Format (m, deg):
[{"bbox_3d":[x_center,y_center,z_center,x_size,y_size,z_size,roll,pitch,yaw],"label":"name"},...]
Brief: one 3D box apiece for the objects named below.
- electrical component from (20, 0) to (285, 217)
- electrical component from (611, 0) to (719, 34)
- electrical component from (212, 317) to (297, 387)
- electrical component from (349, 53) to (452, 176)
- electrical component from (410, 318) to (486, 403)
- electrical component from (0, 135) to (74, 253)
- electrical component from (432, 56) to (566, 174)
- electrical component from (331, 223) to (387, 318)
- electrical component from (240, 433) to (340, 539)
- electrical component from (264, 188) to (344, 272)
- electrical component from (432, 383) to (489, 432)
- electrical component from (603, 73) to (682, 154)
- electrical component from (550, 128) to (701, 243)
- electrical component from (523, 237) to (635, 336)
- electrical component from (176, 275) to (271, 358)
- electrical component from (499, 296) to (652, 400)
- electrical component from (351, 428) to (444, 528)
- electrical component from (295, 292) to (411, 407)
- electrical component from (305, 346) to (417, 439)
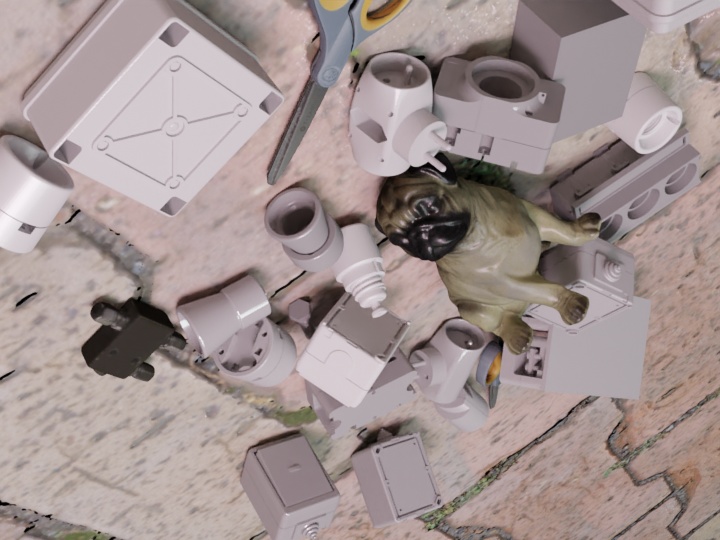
[{"bbox_3d":[-0.120,-0.099,0.631,0.109,0.056,0.109,-45,145,12],"label":"electrical component"},{"bbox_3d":[0.196,-0.218,0.719,0.078,0.113,0.057,-27,142,-13],"label":"electrical component"},{"bbox_3d":[-0.083,0.064,0.862,0.055,0.055,0.047,-41,149,7],"label":"electrical component"},{"bbox_3d":[0.033,-0.098,0.748,0.043,0.079,0.077,-29,147,-33],"label":"electrical component"},{"bbox_3d":[0.074,0.091,1.040,0.079,0.044,0.077,-10,138,-34],"label":"electrical component"},{"bbox_3d":[-0.201,-0.045,0.627,0.047,0.055,0.055,-49,144,11],"label":"electrical component"},{"bbox_3d":[0.097,-0.115,0.772,0.089,0.050,0.055,15,136,5],"label":"electrical component"},{"bbox_3d":[0.000,0.000,0.841,0.040,0.078,0.040,-22,163,-7],"label":"electrical component"},{"bbox_3d":[-0.063,0.208,1.012,0.062,0.096,0.061,-13,140,-30],"label":"electrical component"},{"bbox_3d":[-0.040,-0.029,0.796,0.045,0.045,0.055,-36,146,0],"label":"electrical component"},{"bbox_3d":[0.101,0.137,1.119,0.043,0.043,0.081,-40,146,5],"label":"electrical component"},{"bbox_3d":[0.241,-0.132,0.918,0.055,0.047,0.055,-23,144,-19],"label":"electrical component"},{"bbox_3d":[0.237,-0.077,0.966,0.121,0.063,0.078,-34,146,-4],"label":"electrical component"},{"bbox_3d":[0.195,0.007,0.940,0.062,0.061,0.096,23,148,-21],"label":"electrical component"},{"bbox_3d":[-0.101,0.032,0.820,0.065,0.044,0.044,-30,146,-19],"label":"electrical component"},{"bbox_3d":[0.216,0.069,1.078,0.186,0.060,0.105,11,86,-48],"label":"electrical component"},{"bbox_3d":[0.034,0.213,1.120,0.062,0.096,0.061,-12,167,-32],"label":"electrical component"},{"bbox_3d":[-0.005,0.063,0.899,0.061,0.062,0.096,-59,176,29],"label":"electrical component"},{"bbox_3d":[-0.001,0.102,0.977,0.089,0.055,0.050,-25,144,-17],"label":"electrical component"}]
